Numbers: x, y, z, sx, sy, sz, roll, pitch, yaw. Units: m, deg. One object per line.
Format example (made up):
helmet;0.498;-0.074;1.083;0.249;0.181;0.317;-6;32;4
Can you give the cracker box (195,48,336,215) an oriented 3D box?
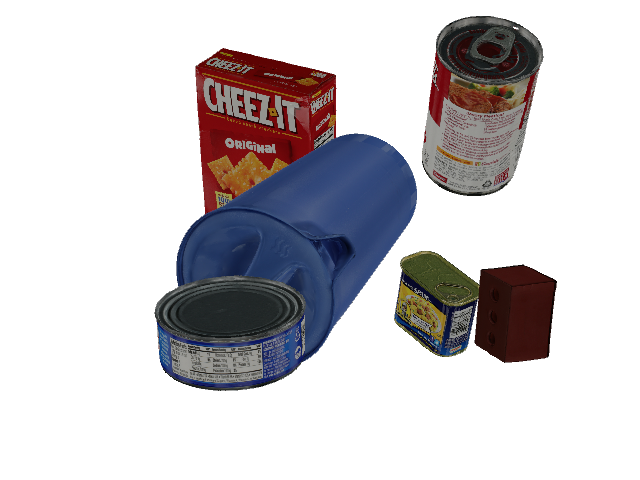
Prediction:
cracker box;-0.067;-0.113;1.318;0.164;0.214;0.072;17;38;24

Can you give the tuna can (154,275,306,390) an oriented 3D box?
tuna can;-0.051;0.052;0.611;0.086;0.034;0.086;-1;21;0

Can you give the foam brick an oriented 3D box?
foam brick;0.180;0.068;0.993;0.051;0.078;0.053;-7;19;-25

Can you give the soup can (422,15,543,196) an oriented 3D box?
soup can;0.105;-0.088;0.710;0.068;0.068;0.102;0;-42;-2

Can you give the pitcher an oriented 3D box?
pitcher;-0.015;-0.002;0.898;0.149;0.145;0.242;22;29;15

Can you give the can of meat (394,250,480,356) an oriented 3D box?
can of meat;0.134;0.075;1.241;0.057;0.084;0.102;-19;41;-32
